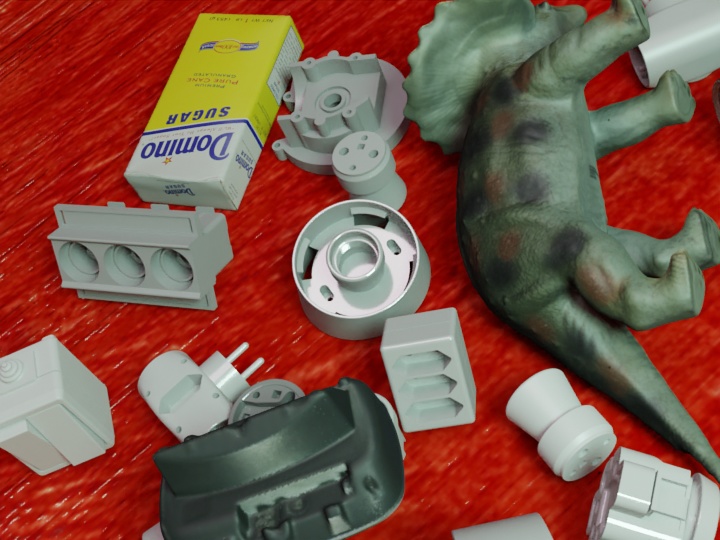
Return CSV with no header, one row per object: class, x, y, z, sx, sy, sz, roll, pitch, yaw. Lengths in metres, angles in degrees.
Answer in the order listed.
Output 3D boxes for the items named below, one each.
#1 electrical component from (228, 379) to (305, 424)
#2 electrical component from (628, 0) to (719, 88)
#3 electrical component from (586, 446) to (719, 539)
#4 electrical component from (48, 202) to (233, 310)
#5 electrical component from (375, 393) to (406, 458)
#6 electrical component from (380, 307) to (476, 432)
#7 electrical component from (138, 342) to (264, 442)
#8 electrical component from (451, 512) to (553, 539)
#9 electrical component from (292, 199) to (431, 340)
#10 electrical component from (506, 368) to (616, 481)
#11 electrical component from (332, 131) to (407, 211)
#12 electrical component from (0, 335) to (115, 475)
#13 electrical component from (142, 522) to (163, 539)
electrical component,-0.053,0.107,0.708,0.055,0.047,0.055,-9,55,13
electrical component,0.237,-0.182,0.803,0.077,0.044,0.079,-21,53,5
electrical component,0.164,0.136,0.599,0.057,0.078,0.058,16,64,6
electrical component,-0.164,-0.016,0.815,0.121,0.078,0.063,4,30,22
electrical component,0.008,0.106,0.688,0.040,0.046,0.040,-9,55,13
electrical component,0.046,0.055,0.702,0.047,0.065,0.076,-10,26,12
electrical component,-0.102,0.083,0.743,0.079,0.043,0.077,-42,54,-11
electrical component,0.094,0.182,0.571,0.060,0.108,0.108,-18,53,0
electrical component,0.000,0.000,0.766,0.099,0.064,0.099,-3,68,8
electrical component,0.123,0.094,0.656,0.045,0.045,0.055,-35,53,-6
electrical component,0.007,-0.070,0.801,0.045,0.055,0.045,-9,55,13
electrical component,-0.220,0.095,0.743,0.062,0.096,0.061,-23,53,4
electrical component,-0.102,0.168,0.688,0.078,0.040,0.040,-34,53,-5
